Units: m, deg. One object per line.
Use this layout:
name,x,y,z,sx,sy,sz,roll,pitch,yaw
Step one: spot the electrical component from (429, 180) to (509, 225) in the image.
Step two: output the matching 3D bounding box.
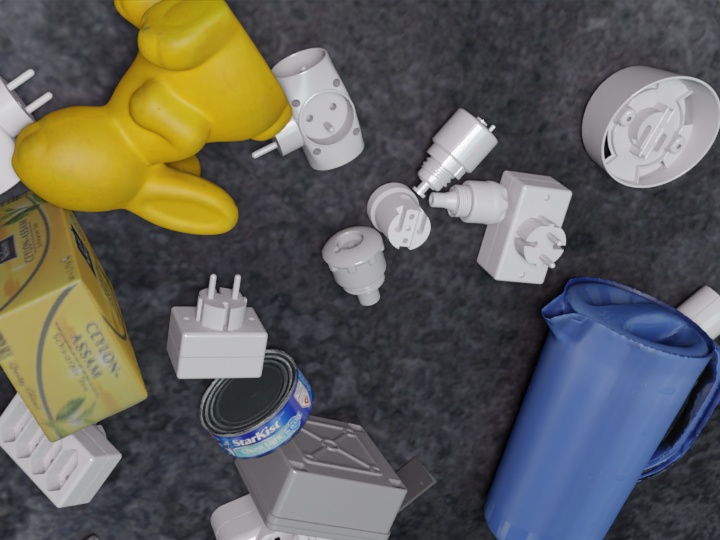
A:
electrical component,0.085,-0.054,0.855,0.061,0.035,0.035,2,114,-20

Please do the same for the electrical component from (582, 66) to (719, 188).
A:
electrical component,0.232,-0.115,0.867,0.099,0.064,0.099,-9,117,-18

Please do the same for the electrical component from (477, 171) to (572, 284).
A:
electrical component,0.140,-0.027,0.866,0.047,0.075,0.083,5,112,-24

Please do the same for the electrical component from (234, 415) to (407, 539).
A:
electrical component,-0.034,0.165,0.870,0.109,0.108,0.056,16,105,-28

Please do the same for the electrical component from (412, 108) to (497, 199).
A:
electrical component,0.071,-0.088,0.829,0.040,0.040,0.078,38,96,-32

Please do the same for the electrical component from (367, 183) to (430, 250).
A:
electrical component,0.031,-0.041,0.832,0.040,0.046,0.040,-8,120,-15

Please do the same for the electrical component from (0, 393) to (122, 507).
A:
electrical component,-0.216,0.130,0.806,0.047,0.083,0.076,-53,159,9

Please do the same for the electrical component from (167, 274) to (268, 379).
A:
electrical component,-0.106,0.038,0.815,0.066,0.047,0.076,1,114,-22

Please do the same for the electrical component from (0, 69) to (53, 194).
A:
electrical component,-0.238,-0.099,0.697,0.079,0.043,0.077,-36,122,-3

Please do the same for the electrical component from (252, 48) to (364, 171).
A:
electrical component,-0.046,-0.107,0.770,0.079,0.044,0.077,-28,121,-7

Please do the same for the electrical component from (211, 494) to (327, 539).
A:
electrical component,-0.072,0.222,0.912,0.095,0.059,0.053,-21,121,-11

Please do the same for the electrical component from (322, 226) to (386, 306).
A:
electrical component,0.000,0.000,0.842,0.048,0.048,0.062,-26,128,-9

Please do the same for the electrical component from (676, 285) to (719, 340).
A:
electrical component,0.300,0.056,0.990,0.081,0.043,0.043,-40,122,1

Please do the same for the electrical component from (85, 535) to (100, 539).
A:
electrical component,-0.237,0.248,0.870,0.065,0.044,0.044,-25,121,-4
